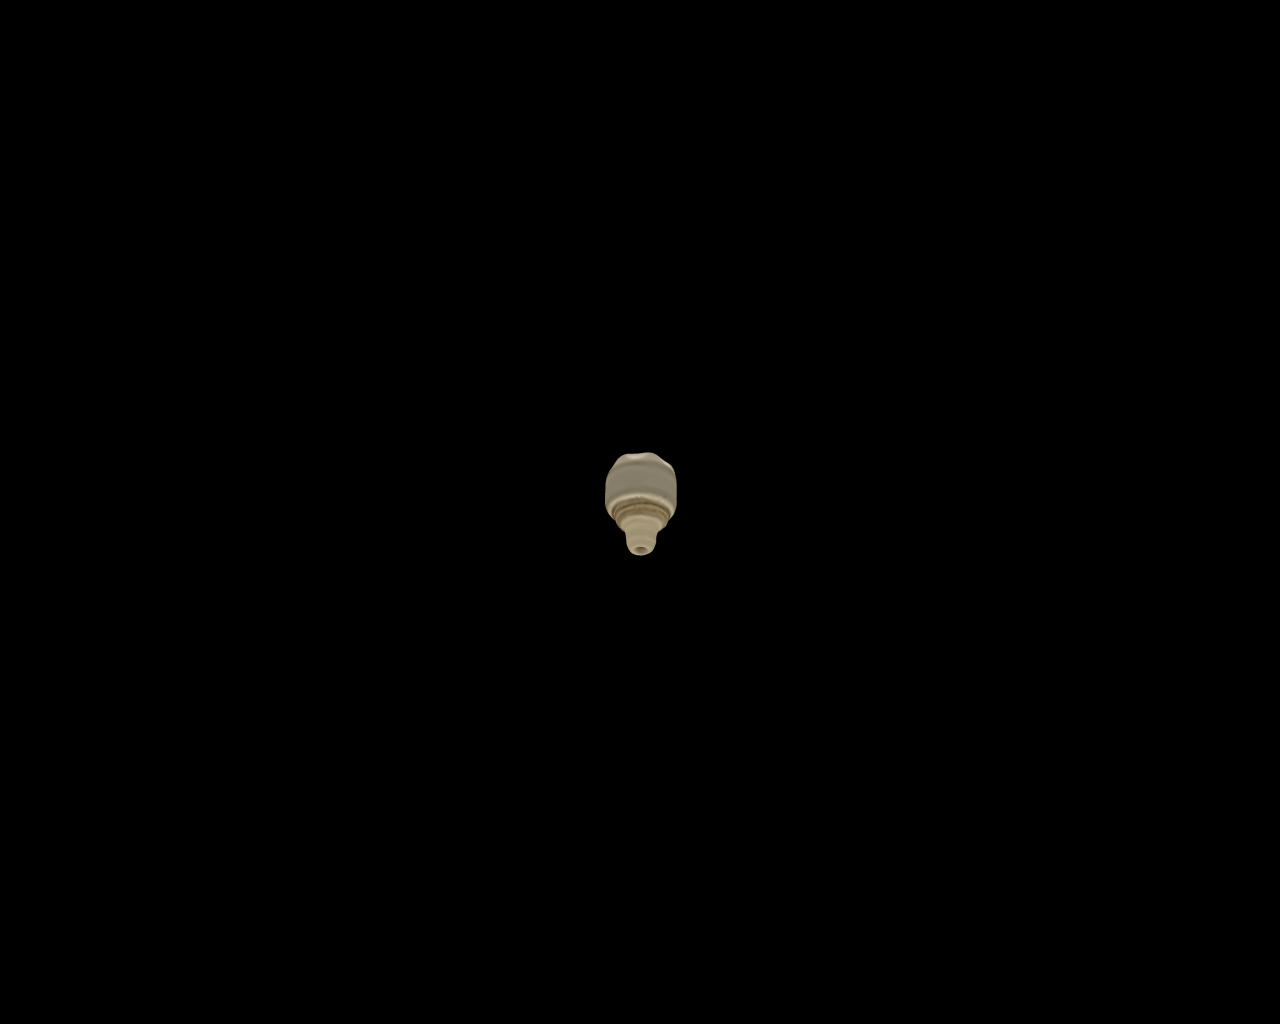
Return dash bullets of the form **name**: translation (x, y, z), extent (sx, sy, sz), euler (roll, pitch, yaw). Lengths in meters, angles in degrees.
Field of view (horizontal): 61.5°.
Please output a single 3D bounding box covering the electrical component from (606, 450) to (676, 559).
- **electrical component**: translation (0.001, -0.003, 0.650), extent (0.043, 0.062, 0.043), euler (0, -32, 0)
